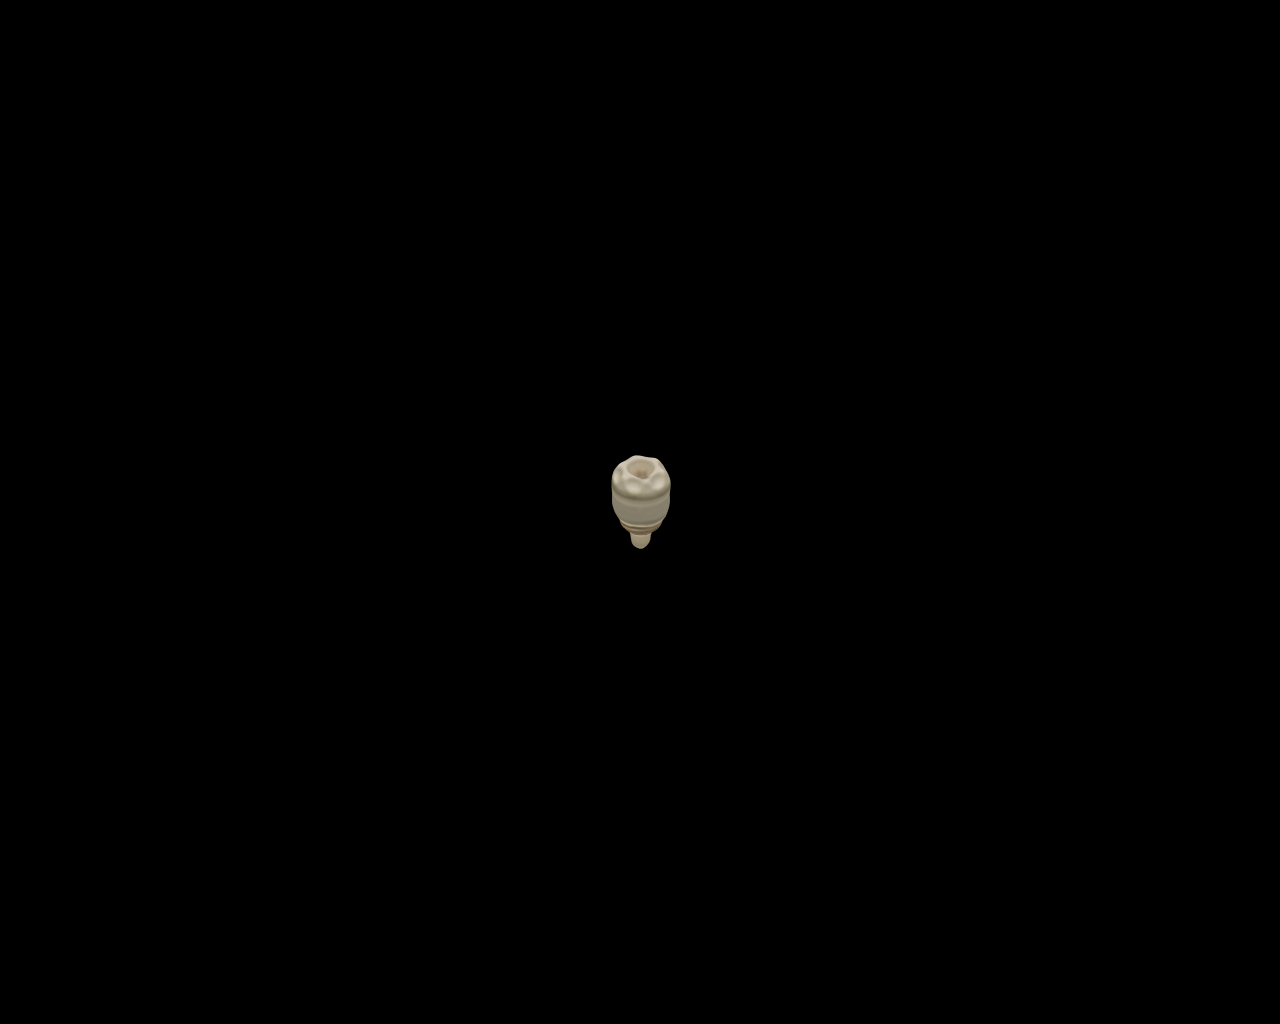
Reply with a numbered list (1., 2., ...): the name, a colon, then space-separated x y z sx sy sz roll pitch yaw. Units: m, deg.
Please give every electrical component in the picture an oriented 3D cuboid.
1. electrical component: 0.001 -0.003 0.650 0.035 0.061 0.035 0 37 0
